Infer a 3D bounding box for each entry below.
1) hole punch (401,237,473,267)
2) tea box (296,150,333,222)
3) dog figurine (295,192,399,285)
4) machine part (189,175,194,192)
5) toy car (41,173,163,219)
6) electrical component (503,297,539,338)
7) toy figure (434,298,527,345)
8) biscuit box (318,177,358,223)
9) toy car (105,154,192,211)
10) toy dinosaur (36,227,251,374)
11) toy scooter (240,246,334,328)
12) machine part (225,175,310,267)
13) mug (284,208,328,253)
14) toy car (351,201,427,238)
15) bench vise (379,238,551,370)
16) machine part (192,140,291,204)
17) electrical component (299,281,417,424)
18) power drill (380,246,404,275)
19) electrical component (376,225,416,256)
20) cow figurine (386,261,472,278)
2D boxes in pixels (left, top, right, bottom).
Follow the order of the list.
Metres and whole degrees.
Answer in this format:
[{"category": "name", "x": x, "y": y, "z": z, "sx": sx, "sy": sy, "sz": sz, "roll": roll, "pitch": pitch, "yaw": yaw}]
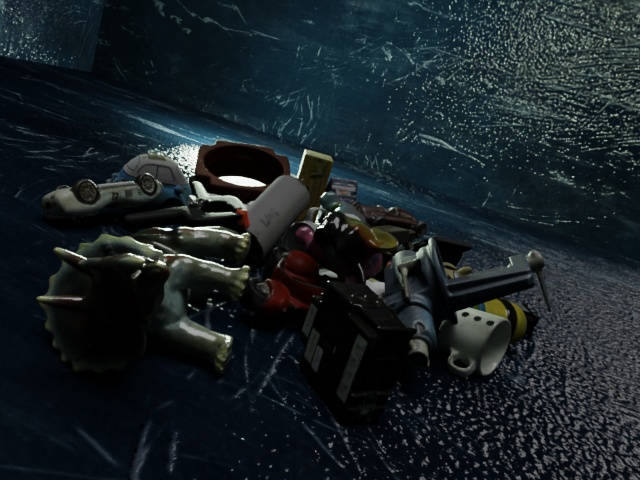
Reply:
[{"category": "hole punch", "x": 0.257, "y": 0.050, "z": 1.164, "sx": 0.142, "sy": 0.092, "sz": 0.116, "roll": 8, "pitch": -11, "yaw": -27}, {"category": "tea box", "x": -0.026, "y": -0.111, "z": 1.214, "sx": 0.068, "sy": 0.169, "sz": 0.098, "roll": 16, "pitch": 16, "yaw": -7}, {"category": "dog figurine", "x": 0.055, "y": 0.019, "z": 0.802, "sx": 0.191, "sy": 0.108, "sz": 0.219, "roll": 42, "pitch": -1, "yaw": -26}, {"category": "machine part", "x": -0.239, "y": -0.116, "z": 1.246, "sx": 0.139, "sy": 0.039, "sz": 0.084, "roll": 7, "pitch": 26, "yaw": -42}, {"category": "toy car", "x": -0.342, "y": -0.070, "z": 0.860, "sx": 0.074, "sy": 0.056, "sz": 0.201, "roll": -7, "pitch": 6, "yaw": 32}, {"category": "electrical component", "x": 0.329, "y": 0.132, "z": 0.987, "sx": 0.119, "sy": 0.047, "sz": 0.075, "roll": 19, "pitch": 14, "yaw": -1}, {"category": "toy figure", "x": 0.247, "y": 0.124, "z": 0.861, "sx": 0.180, "sy": 0.082, "sz": 0.089, "roll": 16, "pitch": 26, "yaw": -27}, {"category": "biscuit box", "x": 0.037, "y": -0.084, "z": 1.237, "sx": 0.063, "sy": 0.059, "sz": 0.202, "roll": 6, "pitch": -12, "yaw": -7}, {"category": "toy car", "x": -0.311, "y": -0.110, "z": 1.007, "sx": 0.161, "sy": 0.102, "sz": 0.109, "roll": 13, "pitch": 14, "yaw": -25}, {"category": "toy dinosaur", "x": -0.182, "y": 0.038, "z": 0.614, "sx": 0.192, "sy": 0.131, "sz": 0.405, "roll": 15, "pitch": 9, "yaw": -12}, {"category": "toy scooter", "x": -0.023, "y": 0.071, "z": 0.739, "sx": 0.135, "sy": 0.075, "sz": 0.184, "roll": 19, "pitch": 18, "yaw": 5}, {"category": "machine part", "x": -0.087, "y": -0.037, "z": 0.910, "sx": 0.079, "sy": 0.079, "sz": 0.243, "roll": 22, "pitch": 43, "yaw": 16}, {"category": "mug", "x": -0.002, "y": -0.003, "z": 0.974, "sx": 0.081, "sy": 0.109, "sz": 0.107, "roll": 3, "pitch": 0, "yaw": 37}, {"category": "toy car", "x": 0.145, "y": -0.046, "z": 1.125, "sx": 0.202, "sy": 0.053, "sz": 0.089, "roll": 4, "pitch": 21, "yaw": -42}, {"category": "bench vise", "x": 0.171, "y": 0.068, "z": 0.695, "sx": 0.241, "sy": 0.128, "sz": 0.224, "roll": -16, "pitch": 14, "yaw": 14}, {"category": "machine part", "x": -0.167, "y": -0.127, "z": 1.154, "sx": 0.201, "sy": 0.087, "sz": 0.202, "roll": 6, "pitch": 37, "yaw": -11}, {"category": "electrical component", "x": 0.031, "y": 0.111, "z": 0.578, "sx": 0.058, "sy": 0.114, "sz": 0.134, "roll": 11, "pitch": 18, "yaw": -32}, {"category": "power drill", "x": 0.118, "y": 0.017, "z": 1.119, "sx": 0.232, "sy": 0.086, "sz": 0.207, "roll": 11, "pitch": 24, "yaw": -17}, {"category": "electrical component", "x": 0.131, "y": 0.001, "z": 1.013, "sx": 0.102, "sy": 0.045, "sz": 0.078, "roll": -7, "pitch": 12, "yaw": -36}, {"category": "cow figurine", "x": 0.202, "y": 0.077, "z": 0.965, "sx": 0.127, "sy": 0.085, "sz": 0.195, "roll": 28, "pitch": 21, "yaw": 27}]
